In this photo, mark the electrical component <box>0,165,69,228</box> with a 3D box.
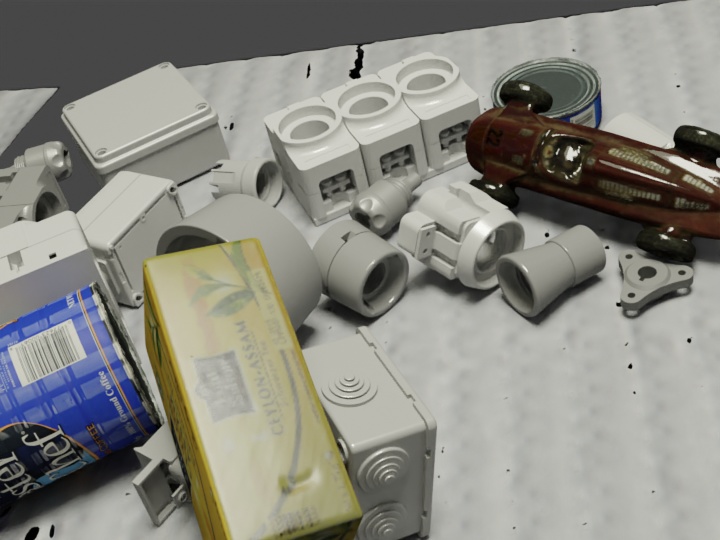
[{"bbox_3d":[-0.272,-0.038,0.857,0.056,0.050,0.089,-4,42,14],"label":"electrical component"}]

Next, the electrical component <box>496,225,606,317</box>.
[{"bbox_3d":[0.128,-0.002,0.706,0.065,0.044,0.044,-26,42,-20],"label":"electrical component"}]

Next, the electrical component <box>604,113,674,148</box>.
[{"bbox_3d":[0.210,-0.075,0.761,0.043,0.043,0.081,-28,42,-15],"label":"electrical component"}]

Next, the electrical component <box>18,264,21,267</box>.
[{"bbox_3d":[-0.292,0.019,0.795,0.096,0.061,0.061,2,43,31],"label":"electrical component"}]

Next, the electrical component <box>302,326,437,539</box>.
[{"bbox_3d":[-0.001,0.094,0.591,0.048,0.099,0.099,-15,39,-20],"label":"electrical component"}]

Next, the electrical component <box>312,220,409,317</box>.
[{"bbox_3d":[0.000,0.000,0.731,0.055,0.055,0.047,-39,50,-26],"label":"electrical component"}]

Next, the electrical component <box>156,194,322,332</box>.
[{"bbox_3d":[-0.075,0.000,0.715,0.108,0.108,0.060,17,44,32],"label":"electrical component"}]

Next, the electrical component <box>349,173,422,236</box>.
[{"bbox_3d":[0.022,-0.052,0.798,0.035,0.035,0.061,25,52,37],"label":"electrical component"}]

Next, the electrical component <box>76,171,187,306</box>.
[{"bbox_3d":[-0.179,-0.021,0.801,0.061,0.061,0.096,13,47,28],"label":"electrical component"}]

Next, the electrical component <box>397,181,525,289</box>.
[{"bbox_3d":[0.073,-0.022,0.728,0.078,0.058,0.057,-18,39,-38],"label":"electrical component"}]

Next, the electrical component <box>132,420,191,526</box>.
[{"bbox_3d":[-0.091,0.114,0.636,0.064,0.042,0.081,20,52,32],"label":"electrical component"}]

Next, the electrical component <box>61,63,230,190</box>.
[{"bbox_3d":[-0.183,-0.115,0.914,0.109,0.056,0.108,-27,42,-15],"label":"electrical component"}]

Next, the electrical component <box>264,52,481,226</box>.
[{"bbox_3d":[0.011,-0.109,0.845,0.150,0.061,0.089,-24,41,-10],"label":"electrical component"}]

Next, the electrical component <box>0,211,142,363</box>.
[{"bbox_3d":[-0.256,0.045,0.715,0.186,0.105,0.060,-24,41,-11],"label":"electrical component"}]

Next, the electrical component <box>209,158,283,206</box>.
[{"bbox_3d":[-0.090,-0.069,0.848,0.046,0.040,0.040,6,44,30],"label":"electrical component"}]

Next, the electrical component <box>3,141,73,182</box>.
[{"bbox_3d":[-0.282,-0.088,0.930,0.061,0.035,0.035,-15,40,4],"label":"electrical component"}]
